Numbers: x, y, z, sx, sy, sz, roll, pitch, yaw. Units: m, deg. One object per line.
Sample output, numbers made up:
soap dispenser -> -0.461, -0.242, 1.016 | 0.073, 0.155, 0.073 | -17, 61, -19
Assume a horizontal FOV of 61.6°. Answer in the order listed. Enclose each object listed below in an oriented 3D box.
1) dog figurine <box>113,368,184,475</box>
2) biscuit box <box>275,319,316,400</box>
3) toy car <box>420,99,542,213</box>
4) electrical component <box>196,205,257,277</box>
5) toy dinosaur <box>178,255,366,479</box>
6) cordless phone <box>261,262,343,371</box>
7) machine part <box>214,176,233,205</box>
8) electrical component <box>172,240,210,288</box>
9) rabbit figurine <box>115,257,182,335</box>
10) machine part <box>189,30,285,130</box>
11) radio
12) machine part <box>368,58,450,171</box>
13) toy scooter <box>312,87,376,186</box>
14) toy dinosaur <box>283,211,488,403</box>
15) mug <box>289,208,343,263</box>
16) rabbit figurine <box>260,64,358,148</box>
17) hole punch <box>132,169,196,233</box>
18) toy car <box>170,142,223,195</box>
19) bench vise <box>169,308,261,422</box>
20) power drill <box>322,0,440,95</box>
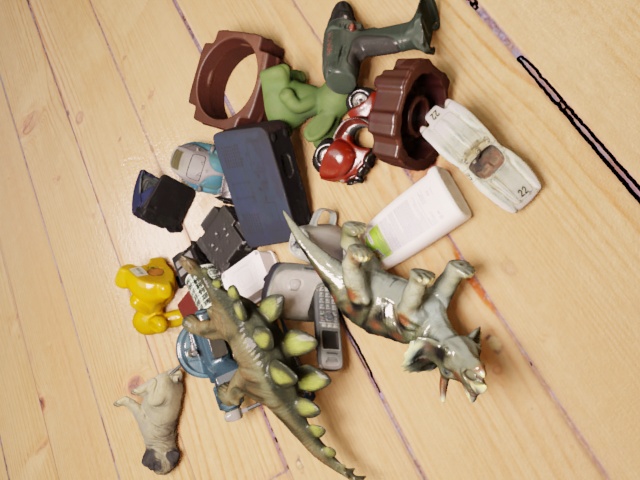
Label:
dog figurine -> -0.331, 0.393, 1.166 | 0.172, 0.121, 0.190 | -38, 79, 29
biscuit box -> -0.081, 0.224, 1.020 | 0.063, 0.059, 0.203 | -38, 65, 25
toy car -> 0.239, -0.126, 0.805 | 0.202, 0.056, 0.073 | 43, 105, 3
electrical component -> -0.195, -0.006, 1.127 | 0.115, 0.058, 0.134 | -51, 61, 17
toy dinosaur -> -0.087, 0.213, 0.887 | 0.198, 0.105, 0.471 | -32, 93, 44
cordless phone -> -0.027, 0.136, 0.929 | 0.089, 0.146, 0.184 | -38, 50, 46
machine part -> -0.170, -0.137, 1.125 | 0.084, 0.039, 0.138 | 26, 102, 7
electrical component -> -0.293, 0.062, 1.194 | 0.119, 0.047, 0.075 | -35, 66, 25
rabbit figurine -> -0.375, 0.146, 1.220 | 0.163, 0.122, 0.173 | 30, 117, 24
machine part -> -0.169, -0.324, 1.127 | 0.201, 0.087, 0.201 | 21, 96, 34
radio -> -0.103, -0.105, 1.009 | 0.131, 0.073, 0.229 | -5, 110, 34
machine part -> 0.143, -0.195, 0.846 | 0.056, 0.179, 0.179 | 17, 95, 38
toy scooter -> 0.075, -0.166, 0.947 | 0.135, 0.075, 0.183 | 37, 109, 19
toy dinosaur -> 0.099, 0.095, 0.840 | 0.405, 0.131, 0.192 | 26, 119, 32
mug -> -0.002, -0.003, 0.961 | 0.081, 0.107, 0.109 | 19, 97, 33
rabbit figurine -> -0.014, -0.254, 0.996 | 0.170, 0.121, 0.159 | -4, 86, 19
hole punch -> -0.363, -0.089, 1.212 | 0.092, 0.142, 0.115 | 23, 84, 33
toy car -> -0.270, -0.167, 1.170 | 0.162, 0.103, 0.109 | 26, 99, 32
bench vise -> -0.213, 0.247, 1.071 | 0.223, 0.129, 0.241 | 62, 150, -4
power drill -> 0.097, -0.362, 0.930 | 0.207, 0.085, 0.232 | -2, 57, 24
